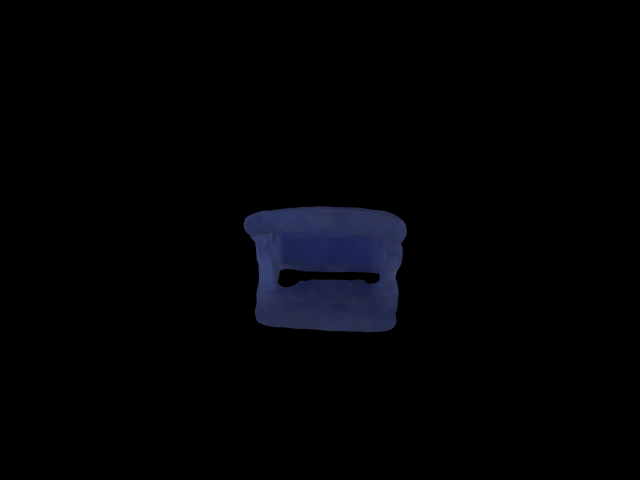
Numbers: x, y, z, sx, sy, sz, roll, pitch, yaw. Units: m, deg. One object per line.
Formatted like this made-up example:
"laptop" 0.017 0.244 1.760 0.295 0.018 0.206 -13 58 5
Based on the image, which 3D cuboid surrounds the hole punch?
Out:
"hole punch" 0.004 0.001 0.400 0.108 0.091 0.101 2 31 3
